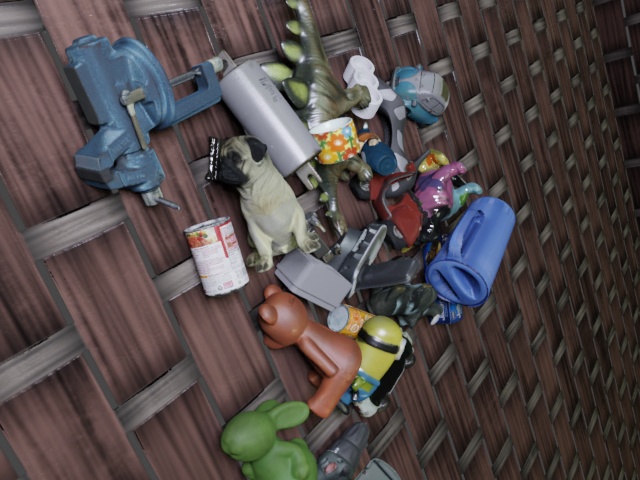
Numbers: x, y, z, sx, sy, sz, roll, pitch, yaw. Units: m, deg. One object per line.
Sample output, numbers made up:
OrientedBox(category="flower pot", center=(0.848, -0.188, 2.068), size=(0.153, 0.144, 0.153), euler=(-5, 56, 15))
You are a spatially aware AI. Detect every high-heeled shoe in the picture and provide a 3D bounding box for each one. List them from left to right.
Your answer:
OrientedBox(category="high-heeled shoe", center=(0.126, -0.212, 1.113), size=(0.145, 0.086, 0.248), euler=(-41, 98, -7))

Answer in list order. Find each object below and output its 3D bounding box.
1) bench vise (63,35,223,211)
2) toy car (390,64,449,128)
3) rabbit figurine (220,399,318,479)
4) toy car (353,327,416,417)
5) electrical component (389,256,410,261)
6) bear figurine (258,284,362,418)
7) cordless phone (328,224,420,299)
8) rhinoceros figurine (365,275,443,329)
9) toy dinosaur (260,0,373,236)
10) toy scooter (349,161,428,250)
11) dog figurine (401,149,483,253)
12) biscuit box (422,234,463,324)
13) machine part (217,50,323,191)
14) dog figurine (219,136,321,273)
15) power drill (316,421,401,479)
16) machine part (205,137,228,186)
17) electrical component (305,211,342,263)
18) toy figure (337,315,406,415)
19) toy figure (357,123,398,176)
OrientedBox(category="bench vise", center=(-0.211, -0.168, 0.703), size=(0.240, 0.129, 0.223), euler=(-40, 117, -36))
OrientedBox(category="toy car", center=(0.232, -0.318, 1.190), size=(0.161, 0.103, 0.109), euler=(25, 69, -40))
OrientedBox(category="rabbit figurine", center=(-0.070, 0.308, 0.792), size=(0.170, 0.121, 0.159), euler=(58, 43, -28))
OrientedBox(category="toy car", center=(0.125, 0.254, 1.051), size=(0.202, 0.056, 0.073), euler=(-47, 112, -40))
OrientedBox(category="electrical component", center=(0.166, 0.069, 1.136), size=(0.094, 0.021, 0.063), euler=(-26, 105, -44))
OrientedBox(category="bear figurine", center=(-0.034, 0.172, 0.867), size=(0.196, 0.120, 0.132), euler=(31, 106, -12))
OrientedBox(category="cordless phone", center=(0.111, 0.029, 0.967), size=(0.088, 0.184, 0.146), euler=(52, 52, -24))
OrientedBox(category="rhinoceros figurine", center=(0.180, 0.128, 1.091), size=(0.190, 0.073, 0.112), euler=(9, 102, -38))
OrientedBox(category="toy dinosaur", center=(-0.009, -0.237, 0.927), size=(0.198, 0.105, 0.471), euler=(-11, 93, -45))
OrientedBox(category="toy scooter", center=(0.156, -0.080, 1.062), size=(0.135, 0.075, 0.183), euler=(-35, 97, -11))
OrientedBox(category="dog figurine", center=(0.224, -0.079, 1.164), size=(0.219, 0.192, 0.108), euler=(-44, 127, 0))
OrientedBox(category="biscuit box", center=(0.280, 0.088, 1.224), size=(0.059, 0.063, 0.202), euler=(-4, 88, -45))
OrientedBox(category="machine part", center=(-0.075, -0.179, 0.804), size=(0.243, 0.079, 0.079), euler=(54, 49, -4))
OrientedBox(category="dog figurine", center=(-0.086, -0.064, 0.813), size=(0.121, 0.172, 0.190), euler=(-24, 99, -16))
OrientedBox(category="power drill", center=(0.043, 0.379, 0.851), size=(0.232, 0.207, 0.086), euler=(-43, 100, -28))
OrientedBox(category="machine part", center=(-0.118, -0.117, 0.850), size=(0.139, 0.039, 0.084), euler=(11, 73, -44))
OrientedBox(category="electrical component", center=(-0.003, -0.004, 0.922), size=(0.045, 0.078, 0.102), euler=(-36, 113, 3))
OrientedBox(category="toy figure", center=(0.080, 0.218, 0.950), size=(0.180, 0.082, 0.089), euler=(-49, 134, -1))
OrientedBox(category="toy figure", center=(0.099, -0.175, 1.031), size=(0.058, 0.155, 0.064), euler=(-3, 122, -18))
